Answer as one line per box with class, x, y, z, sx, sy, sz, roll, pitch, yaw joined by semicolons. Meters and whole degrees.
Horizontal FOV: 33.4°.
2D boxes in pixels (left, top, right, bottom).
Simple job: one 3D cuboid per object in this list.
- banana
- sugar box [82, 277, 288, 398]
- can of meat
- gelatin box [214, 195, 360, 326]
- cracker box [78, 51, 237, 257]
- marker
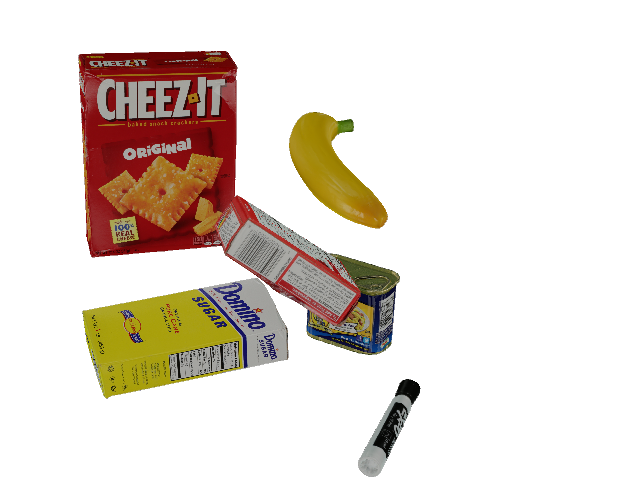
banana;0.009;-0.070;0.927;0.069;0.037;0.198;-1;32;-7
sugar box;-0.127;0.088;1.000;0.176;0.048;0.093;-13;34;-15
can of meat;0.034;0.071;1.177;0.102;0.084;0.057;16;28;27
gelatin box;-0.022;0.012;0.676;0.089;0.030;0.073;34;6;-16
cracker box;-0.176;-0.094;1.169;0.164;0.214;0.072;-4;26;-16
marker;0.057;0.147;0.855;0.020;0.020;0.121;0;24;22
